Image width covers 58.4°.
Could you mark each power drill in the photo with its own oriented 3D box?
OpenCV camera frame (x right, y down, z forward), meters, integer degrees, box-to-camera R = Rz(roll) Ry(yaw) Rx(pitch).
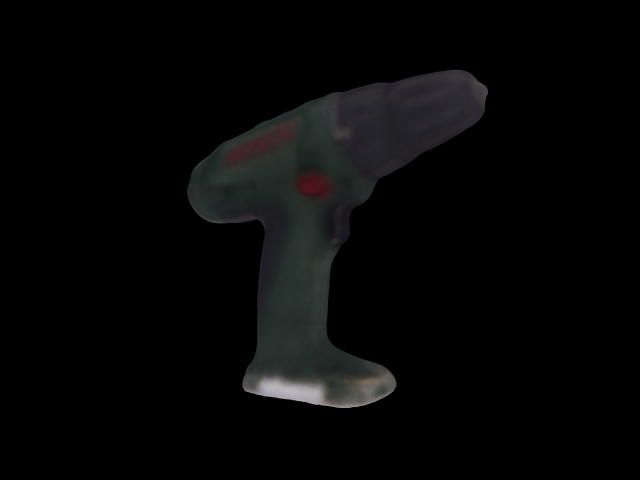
[{"bbox_3d":[0.004,0.001,0.400,0.228,0.208,0.076,0,0,32],"label":"power drill"}]
